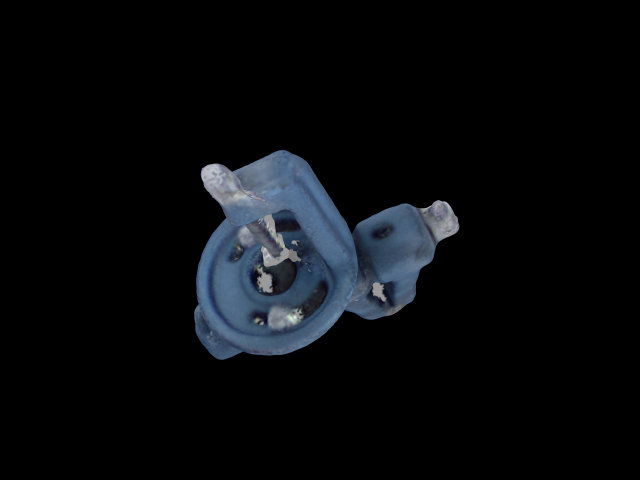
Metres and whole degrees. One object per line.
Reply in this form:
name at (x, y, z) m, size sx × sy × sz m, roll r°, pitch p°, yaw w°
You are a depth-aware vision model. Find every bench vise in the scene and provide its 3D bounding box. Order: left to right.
bench vise at (-0.004, -0.007, 0.405) m, size 0.208 × 0.220 × 0.121 m, roll -34°, pitch 65°, yaw -18°
